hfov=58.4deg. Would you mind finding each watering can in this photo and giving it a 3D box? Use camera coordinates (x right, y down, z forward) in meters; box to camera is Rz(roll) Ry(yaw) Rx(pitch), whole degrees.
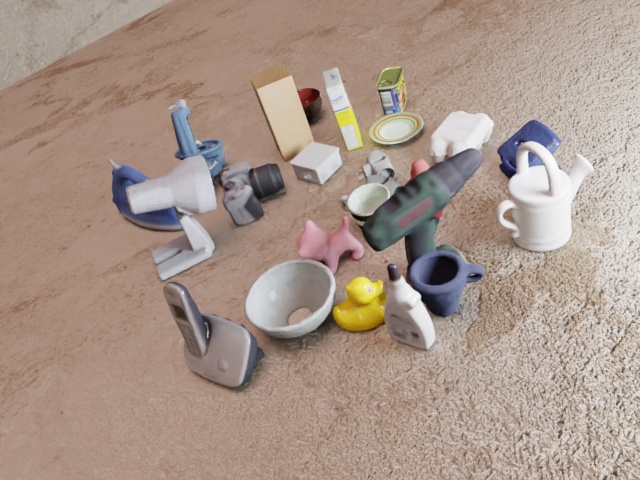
[{"bbox_3d":[0.374,-0.086,0.965,0.173,0.194,0.100,-41,44,-22],"label":"watering can"}]

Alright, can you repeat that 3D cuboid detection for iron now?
[{"bbox_3d":[-0.420,-0.115,1.381,0.257,0.142,0.119,22,56,39],"label":"iron"}]

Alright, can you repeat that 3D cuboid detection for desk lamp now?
[{"bbox_3d":[-0.296,-0.053,1.203,0.203,0.214,0.117,-29,41,-9],"label":"desk lamp"}]

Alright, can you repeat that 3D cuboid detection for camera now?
[{"bbox_3d":[-0.155,-0.126,1.310,0.136,0.101,0.143,-18,40,4],"label":"camera"}]

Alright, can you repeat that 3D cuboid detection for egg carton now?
[{"bbox_3d":[0.303,-0.220,1.241,0.107,0.069,0.150,16,52,36],"label":"egg carton"}]

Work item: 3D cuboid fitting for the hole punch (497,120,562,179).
[{"bbox_3d":[0.408,-0.169,1.122,0.101,0.091,0.108,-23,40,-2],"label":"hole punch"}]

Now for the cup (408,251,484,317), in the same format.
[{"bbox_3d":[0.209,0.077,0.932,0.117,0.095,0.091,-8,42,16],"label":"cup"}]

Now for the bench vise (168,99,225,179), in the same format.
[{"bbox_3d":[-0.301,-0.214,1.379,0.121,0.220,0.207,-17,40,6],"label":"bench vise"}]

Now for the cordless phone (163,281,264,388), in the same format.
[{"bbox_3d":[-0.186,0.152,0.950,0.147,0.185,0.094,10,49,32],"label":"cordless phone"}]

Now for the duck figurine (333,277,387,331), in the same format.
[{"bbox_3d":[0.067,0.102,0.973,0.104,0.086,0.077,-19,40,2],"label":"duck figurine"}]

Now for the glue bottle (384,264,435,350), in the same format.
[{"bbox_3d":[0.129,0.099,0.882,0.077,0.173,0.037,16,52,36],"label":"glue bottle"}]

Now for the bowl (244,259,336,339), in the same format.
[{"bbox_3d":[-0.045,0.115,1.015,0.167,0.075,0.167,-12,41,11],"label":"bowl"}]

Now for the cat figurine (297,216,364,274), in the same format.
[{"bbox_3d":[0.010,0.004,1.082,0.128,0.118,0.067,-34,42,-14],"label":"cat figurine"}]

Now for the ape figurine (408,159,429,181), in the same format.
[{"bbox_3d":[0.209,-0.125,1.160,0.077,0.092,0.076,-17,40,6],"label":"ape figurine"}]

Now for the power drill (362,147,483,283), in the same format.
[{"bbox_3d":[0.186,-0.026,0.968,0.230,0.209,0.075,-30,41,-10],"label":"power drill"}]
